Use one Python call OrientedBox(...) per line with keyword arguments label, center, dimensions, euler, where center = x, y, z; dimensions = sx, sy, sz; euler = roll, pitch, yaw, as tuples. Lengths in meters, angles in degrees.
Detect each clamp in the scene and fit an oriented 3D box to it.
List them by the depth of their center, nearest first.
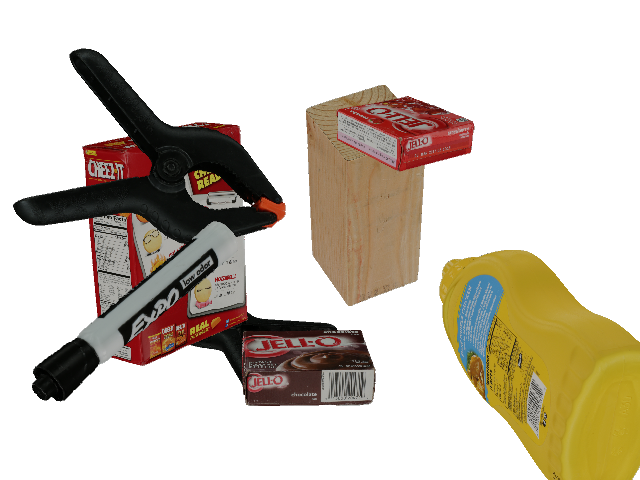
OrientedBox(label="clamp", center=(-0.104, -0.055, 0.698), dimensions=(0.171, 0.120, 0.039), euler=(12, -7, -18))
OrientedBox(label="clamp", center=(-0.105, 0.113, 1.263), dimensions=(0.210, 0.036, 0.164), euler=(14, 23, 26))

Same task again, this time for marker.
OrientedBox(label="marker", center=(-0.082, 0.031, 0.480), dimensions=(0.020, 0.020, 0.120), euler=(0, 32, 44))

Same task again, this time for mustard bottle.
OrientedBox(label="mustard bottle", center=(0.119, 0.060, 0.628), dimensions=(0.058, 0.096, 0.192), euler=(-8, 27, -18))

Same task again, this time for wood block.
OrientedBox(label="wood block", center=(0.046, -0.043, 1.097), dimensions=(0.090, 0.206, 0.091), euler=(-20, 48, -17))

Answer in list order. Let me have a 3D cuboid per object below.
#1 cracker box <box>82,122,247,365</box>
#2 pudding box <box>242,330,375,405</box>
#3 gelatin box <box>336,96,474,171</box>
OrientedBox(label="cracker box", center=(-0.153, -0.002, 1.077), dimensions=(0.072, 0.214, 0.163), euler=(8, 18, 35))
OrientedBox(label="pudding box", center=(-0.013, 0.111, 0.945), dimensions=(0.113, 0.039, 0.090), euler=(2, 18, -6))
OrientedBox(label="gelatin box", center=(0.067, -0.088, 0.852), dimensions=(0.073, 0.030, 0.089), euler=(-15, 28, -29))
